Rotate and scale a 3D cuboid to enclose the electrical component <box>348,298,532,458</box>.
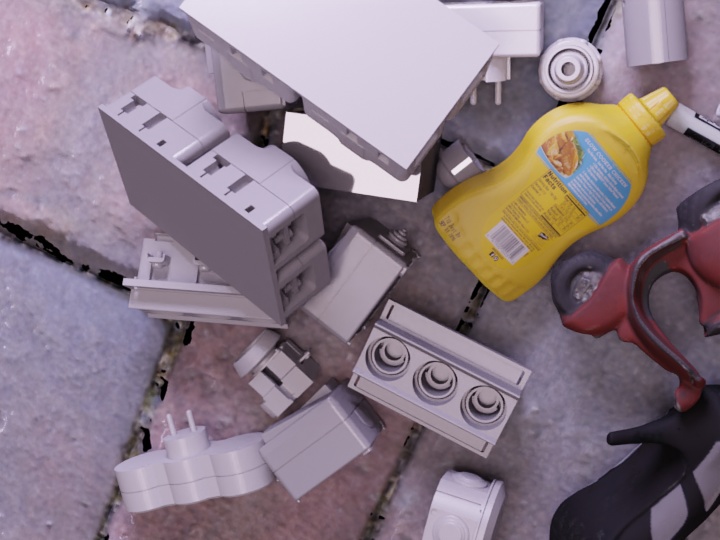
[{"bbox_3d":[0.063,0.081,0.845,0.121,0.063,0.078,27,104,7],"label":"electrical component"}]

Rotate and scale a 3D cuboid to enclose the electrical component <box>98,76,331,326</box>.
[{"bbox_3d":[-0.105,-0.057,0.806,0.186,0.060,0.105,36,151,29],"label":"electrical component"}]

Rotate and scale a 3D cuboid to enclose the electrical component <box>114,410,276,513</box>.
[{"bbox_3d":[-0.144,0.155,0.910,0.138,0.052,0.073,-13,96,15],"label":"electrical component"}]

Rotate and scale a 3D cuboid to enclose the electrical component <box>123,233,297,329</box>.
[{"bbox_3d":[-0.118,0.009,0.872,0.121,0.078,0.063,4,78,12],"label":"electrical component"}]

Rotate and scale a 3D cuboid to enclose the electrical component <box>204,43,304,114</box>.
[{"bbox_3d":[-0.079,-0.152,0.820,0.061,0.096,0.061,-3,99,14],"label":"electrical component"}]

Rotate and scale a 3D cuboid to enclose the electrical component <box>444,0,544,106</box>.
[{"bbox_3d":[0.094,-0.161,0.804,0.083,0.047,0.075,2,107,13],"label":"electrical component"}]

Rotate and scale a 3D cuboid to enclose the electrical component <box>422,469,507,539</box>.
[{"bbox_3d":[0.083,0.200,0.853,0.051,0.080,0.080,16,103,15],"label":"electrical component"}]

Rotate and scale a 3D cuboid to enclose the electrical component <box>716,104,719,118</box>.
[{"bbox_3d":[0.287,-0.114,0.773,0.046,0.040,0.040,35,105,-1],"label":"electrical component"}]

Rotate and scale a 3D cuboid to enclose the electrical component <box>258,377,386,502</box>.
[{"bbox_3d":[-0.038,0.138,0.878,0.096,0.062,0.061,-38,89,16],"label":"electrical component"}]

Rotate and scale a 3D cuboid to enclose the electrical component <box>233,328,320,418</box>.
[{"bbox_3d":[-0.070,0.081,0.885,0.055,0.048,0.066,43,106,-5],"label":"electrical component"}]

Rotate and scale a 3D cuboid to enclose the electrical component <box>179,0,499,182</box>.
[{"bbox_3d":[-0.014,-0.157,0.740,0.186,0.060,0.105,36,84,5],"label":"electrical component"}]

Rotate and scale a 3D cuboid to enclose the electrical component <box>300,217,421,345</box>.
[{"bbox_3d":[0.000,0.000,0.846,0.061,0.062,0.096,38,105,5],"label":"electrical component"}]

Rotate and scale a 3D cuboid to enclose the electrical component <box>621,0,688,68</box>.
[{"bbox_3d":[0.211,-0.189,0.774,0.043,0.043,0.081,-5,98,14],"label":"electrical component"}]

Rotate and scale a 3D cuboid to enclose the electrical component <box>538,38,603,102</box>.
[{"bbox_3d":[0.153,-0.146,0.785,0.048,0.062,0.048,2,100,12],"label":"electrical component"}]
